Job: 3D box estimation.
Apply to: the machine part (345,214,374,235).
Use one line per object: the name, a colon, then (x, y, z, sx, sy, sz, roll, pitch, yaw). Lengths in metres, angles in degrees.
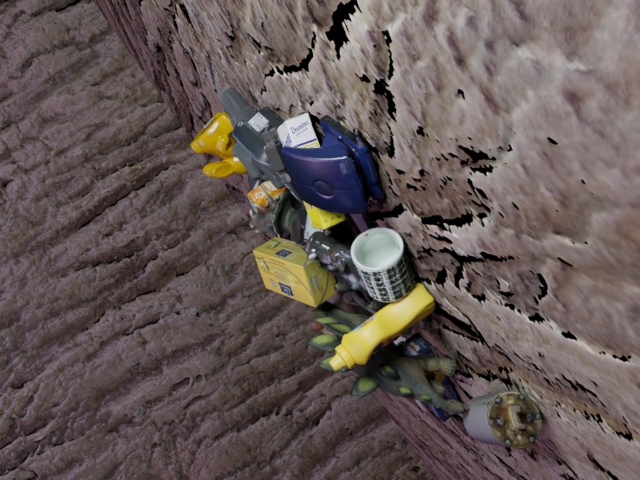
machine part: (0.059, -0.038, 0.885, 0.139, 0.039, 0.084, 56, 163, -2)

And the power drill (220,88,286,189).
power drill: (-0.141, -0.211, 1.164, 0.232, 0.086, 0.207, 52, 163, -6)

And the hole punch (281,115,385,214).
hole punch: (0.018, -0.092, 0.738, 0.116, 0.092, 0.142, 40, 161, 43)

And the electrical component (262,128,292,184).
electrical component: (-0.067, -0.141, 0.903, 0.094, 0.021, 0.063, 66, -159, -12)

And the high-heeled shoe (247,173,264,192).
high-heeled shoe: (-0.100, -0.093, 1.357, 0.248, 0.086, 0.145, 52, 169, -16)

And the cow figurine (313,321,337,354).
cow figurine: (0.084, 0.270, 1.399, 0.195, 0.085, 0.127, 44, -171, 34)

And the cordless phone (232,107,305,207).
cordless phone: (-0.077, -0.148, 1.033, 0.147, 0.089, 0.184, 46, 172, 40)

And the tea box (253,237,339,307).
tea box: (-0.051, 0.061, 1.078, 0.170, 0.068, 0.098, 11, 126, 48)

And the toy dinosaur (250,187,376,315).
toy dinosaur: (-0.003, 0.002, 1.126, 0.405, 0.131, 0.192, 33, 158, 50)

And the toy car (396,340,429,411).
toy car: (0.218, 0.300, 1.196, 0.201, 0.073, 0.056, 59, 174, -28)

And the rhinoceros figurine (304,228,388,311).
rhinoceros figurine: (0.058, 0.053, 0.948, 0.190, 0.073, 0.112, 32, 168, 8)

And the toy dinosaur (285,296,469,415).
toy dinosaur: (0.088, 0.196, 1.017, 0.198, 0.105, 0.472, 6, -165, -35)

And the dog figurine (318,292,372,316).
dog figurine: (0.081, 0.156, 1.340, 0.190, 0.121, 0.172, 40, -144, -40)

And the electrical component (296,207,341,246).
electrical component: (0.000, -0.042, 1.018, 0.075, 0.119, 0.047, 8, -174, 24)

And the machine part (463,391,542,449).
machine part: (0.271, 0.272, 0.815, 0.079, 0.079, 0.243, 51, 170, 16)

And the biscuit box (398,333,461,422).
biscuit box: (0.233, 0.292, 1.132, 0.202, 0.059, 0.063, 59, 170, -28)

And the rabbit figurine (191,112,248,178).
rabbit figurine: (-0.243, -0.233, 1.421, 0.173, 0.162, 0.122, 39, 167, -29)

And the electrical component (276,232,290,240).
electrical component: (-0.086, -0.036, 1.314, 0.102, 0.045, 0.078, 49, 133, 13)
